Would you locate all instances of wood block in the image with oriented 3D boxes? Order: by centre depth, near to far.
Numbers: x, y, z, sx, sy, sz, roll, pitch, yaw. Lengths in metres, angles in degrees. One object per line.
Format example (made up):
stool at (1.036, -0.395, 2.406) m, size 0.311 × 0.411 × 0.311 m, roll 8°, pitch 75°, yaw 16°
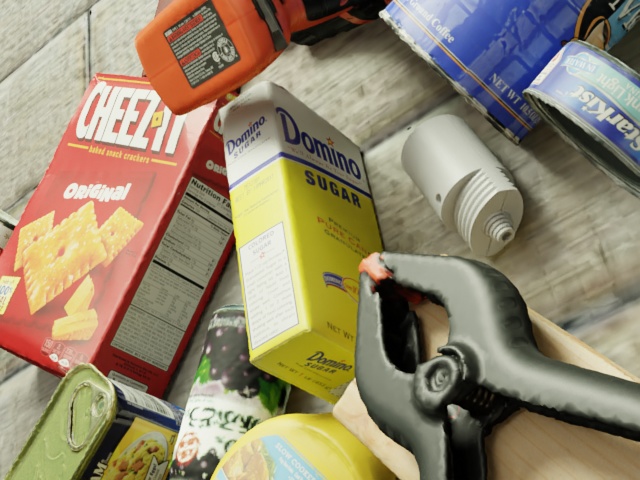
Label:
wood block at (0.112, 0.100, 0.425) m, size 0.091 × 0.090 × 0.206 m, roll -56°, pitch 41°, yaw 2°

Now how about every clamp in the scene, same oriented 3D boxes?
clamp at (0.065, 0.054, 0.399) m, size 0.120 × 0.039 × 0.171 m, roll -38°, pitch 45°, yaw 17°

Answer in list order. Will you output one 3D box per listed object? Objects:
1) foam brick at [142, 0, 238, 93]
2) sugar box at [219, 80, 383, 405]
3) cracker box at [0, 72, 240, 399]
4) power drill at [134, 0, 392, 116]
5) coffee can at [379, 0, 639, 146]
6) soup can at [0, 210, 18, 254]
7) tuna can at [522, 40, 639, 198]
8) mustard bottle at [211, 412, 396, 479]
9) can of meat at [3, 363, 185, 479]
foam brick at (-0.090, -0.144, 0.787) m, size 0.051 × 0.053 × 0.078 m, roll -14°, pitch 57°, yaw 37°
sugar box at (-0.004, 0.001, 0.590) m, size 0.048 × 0.093 × 0.176 m, roll -30°, pitch 49°, yaw 27°
cracker box at (-0.138, -0.006, 0.736) m, size 0.164 × 0.072 × 0.213 m, roll 14°, pitch 76°, yaw 46°
power drill at (-0.015, -0.138, 0.628) m, size 0.187 × 0.057 × 0.185 m, roll -35°, pitch 8°, yaw -36°
coffee can at (0.115, -0.134, 0.551) m, size 0.140 × 0.102 × 0.103 m, roll -46°, pitch 43°, yaw 13°
soup can at (-0.281, 0.023, 0.856) m, size 0.069 × 0.068 × 0.102 m, roll 28°, pitch 86°, yaw 48°
tuna can at (0.137, -0.053, 0.495) m, size 0.034 × 0.086 × 0.086 m, roll -49°, pitch 43°, yaw 6°
mustard bottle at (-0.018, 0.145, 0.528) m, size 0.096 × 0.058 × 0.191 m, roll 39°, pitch 84°, yaw 31°
can of meat at (-0.125, 0.135, 0.630) m, size 0.058 × 0.083 × 0.102 m, roll 27°, pitch 86°, yaw 48°
